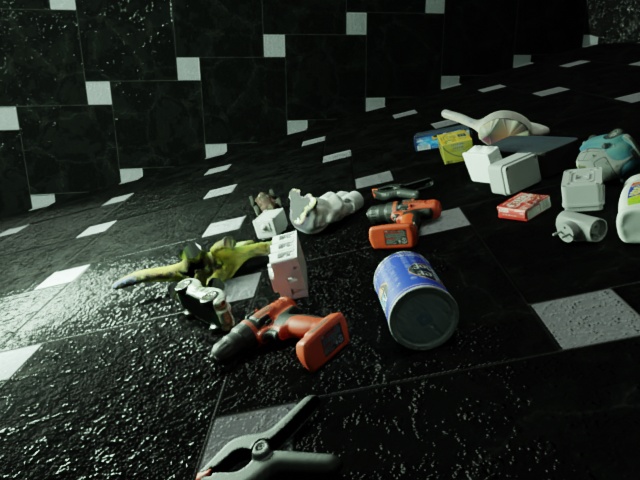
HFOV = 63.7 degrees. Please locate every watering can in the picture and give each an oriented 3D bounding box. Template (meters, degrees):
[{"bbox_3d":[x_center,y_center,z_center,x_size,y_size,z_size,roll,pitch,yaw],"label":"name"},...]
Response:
[{"bbox_3d":[0.548,-0.360,1.643,0.348,0.102,0.228,12,27,18],"label":"watering can"}]

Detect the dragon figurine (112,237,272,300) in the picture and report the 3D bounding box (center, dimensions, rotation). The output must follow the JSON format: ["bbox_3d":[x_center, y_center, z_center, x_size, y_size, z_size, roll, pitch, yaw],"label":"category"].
[{"bbox_3d":[-0.262,0.054,1.238,0.409,0.122,0.244,-8,4,14],"label":"dragon figurine"}]

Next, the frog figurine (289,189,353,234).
[{"bbox_3d":[0.004,-0.069,1.362,0.158,0.124,0.137,15,-13,-38],"label":"frog figurine"}]
